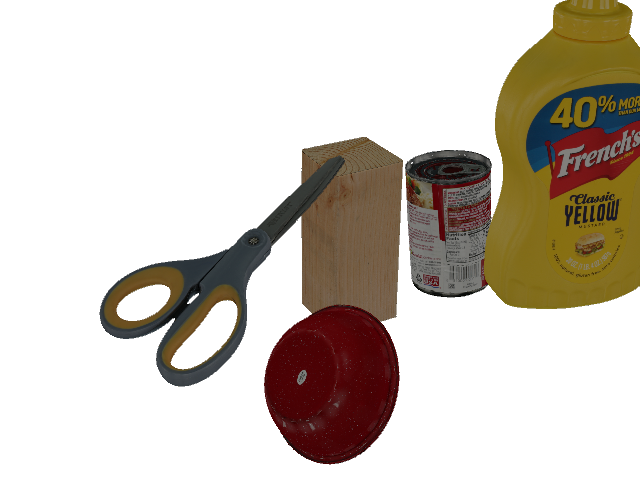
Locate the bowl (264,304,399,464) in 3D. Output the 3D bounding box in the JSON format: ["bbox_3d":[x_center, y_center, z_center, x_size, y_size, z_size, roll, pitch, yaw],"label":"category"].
[{"bbox_3d":[-0.003,0.138,1.056,0.162,0.162,0.055,0,-14,40],"label":"bowl"}]

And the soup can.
[{"bbox_3d":[0.105,-0.014,0.859,0.068,0.102,0.068,-4,24,2],"label":"soup can"}]

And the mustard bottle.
[{"bbox_3d":[0.146,-0.057,0.600,0.096,0.192,0.058,-6,28,-10],"label":"mustard bottle"}]

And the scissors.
[{"bbox_3d":[-0.061,0.005,0.653,0.096,0.016,0.201,12,48,15],"label":"scissors"}]

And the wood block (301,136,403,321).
[{"bbox_3d":[0.035,-0.006,1.267,0.090,0.206,0.090,-14,30,-25],"label":"wood block"}]
